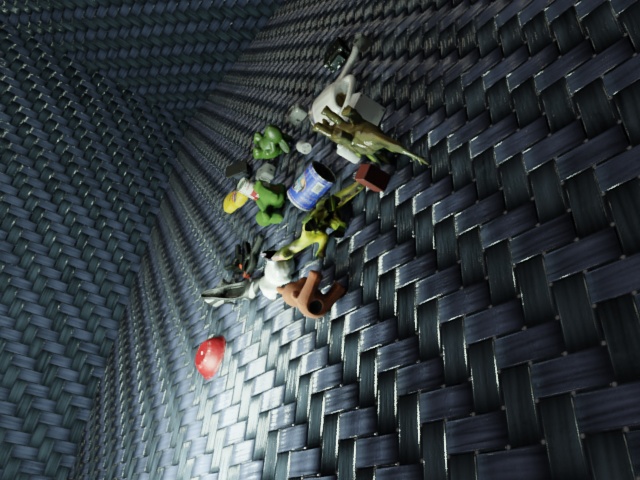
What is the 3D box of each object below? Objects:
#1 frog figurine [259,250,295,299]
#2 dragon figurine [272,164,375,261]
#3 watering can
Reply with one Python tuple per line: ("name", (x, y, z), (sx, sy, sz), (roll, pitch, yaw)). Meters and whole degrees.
("frog figurine", (-0.139, 0.116, 1.683), (0.138, 0.123, 0.158), (14, 114, 54))
("dragon figurine", (0.005, -0.080, 1.596), (0.412, 0.121, 0.244), (-48, 21, -6))
("watering can", (0.063, -0.538, 1.885), (0.222, 0.103, 0.355), (-25, 46, 50))
